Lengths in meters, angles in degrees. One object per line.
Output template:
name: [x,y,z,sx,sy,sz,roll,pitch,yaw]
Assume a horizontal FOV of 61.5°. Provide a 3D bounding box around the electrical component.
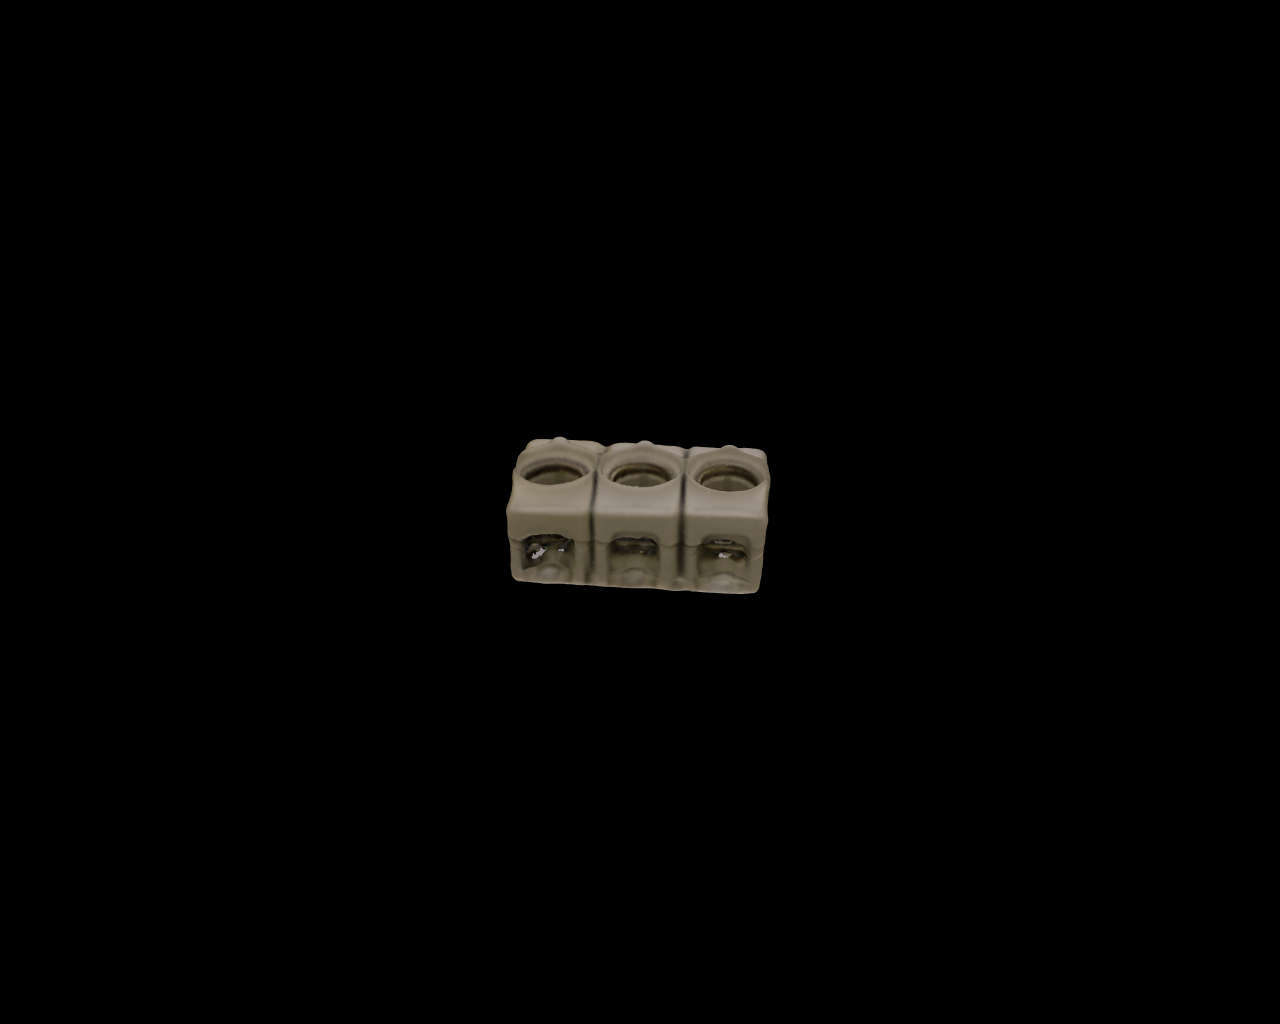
electrical component: [0.001,-0.003,0.650,0.150,0.061,0.090,3,32,5]
